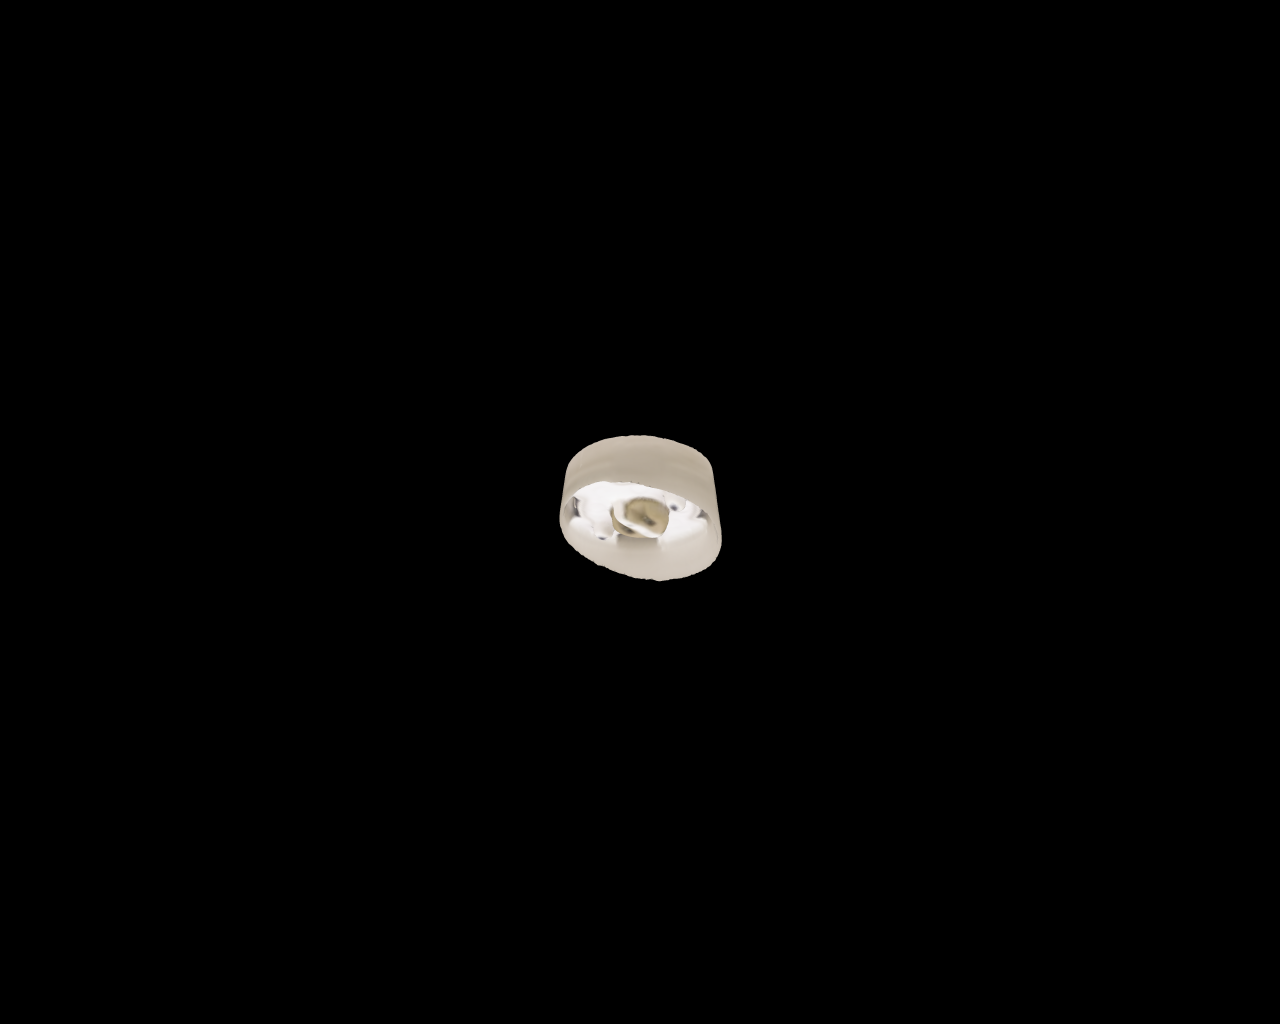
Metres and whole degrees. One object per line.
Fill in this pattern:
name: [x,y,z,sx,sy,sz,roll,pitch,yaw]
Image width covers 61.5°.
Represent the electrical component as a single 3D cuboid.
electrical component: [0.001,-0.003,0.650,0.099,0.064,0.099,0,-27,0]
